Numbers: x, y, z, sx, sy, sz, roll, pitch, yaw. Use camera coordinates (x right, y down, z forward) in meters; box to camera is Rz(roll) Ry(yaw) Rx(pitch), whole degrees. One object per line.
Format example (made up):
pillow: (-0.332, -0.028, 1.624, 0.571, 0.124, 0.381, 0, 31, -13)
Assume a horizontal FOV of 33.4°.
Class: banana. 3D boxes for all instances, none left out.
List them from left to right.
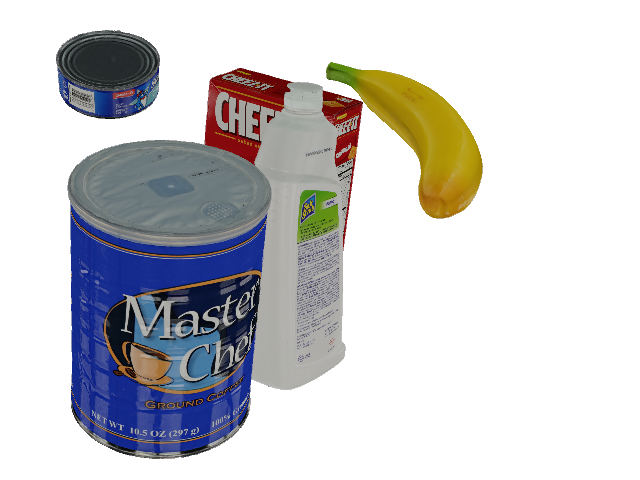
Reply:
banana: (0.063, -0.064, 0.672, 0.069, 0.037, 0.198, -6, 31, -16)

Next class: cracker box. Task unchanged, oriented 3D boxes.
cracker box: (-0.051, -0.068, 1.201, 0.164, 0.214, 0.072, 19, 28, 24)

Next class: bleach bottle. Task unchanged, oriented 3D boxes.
bleach bottle: (-0.017, -0.007, 0.890, 0.068, 0.251, 0.102, 17, 24, 29)

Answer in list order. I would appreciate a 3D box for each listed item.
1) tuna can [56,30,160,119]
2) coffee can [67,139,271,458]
tuna can: (-0.179, -0.141, 0.904, 0.086, 0.034, 0.086, 4, 43, -4)
coffee can: (-0.083, 0.031, 0.576, 0.102, 0.140, 0.103, 5, 30, -3)
